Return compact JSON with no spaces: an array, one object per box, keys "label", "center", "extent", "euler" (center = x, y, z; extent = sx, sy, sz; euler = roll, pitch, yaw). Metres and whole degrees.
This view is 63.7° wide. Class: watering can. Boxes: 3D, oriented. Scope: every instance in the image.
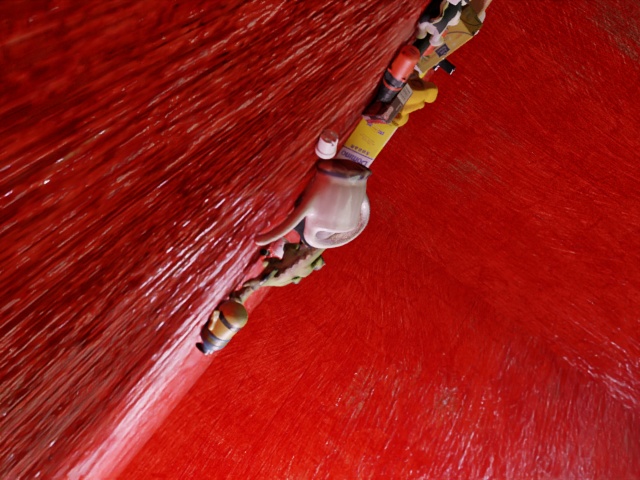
[{"label":"watering can","center":[0.007,-0.083,1.208],"extent":[0.348,0.222,0.105],"euler":[-3,21,-45]}]

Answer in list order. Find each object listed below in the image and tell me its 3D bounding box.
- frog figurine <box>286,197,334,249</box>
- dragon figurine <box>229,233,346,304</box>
[{"label":"frog figurine","center":[0.004,-0.069,1.370],"extent":[0.161,0.120,0.139],"euler":[-29,46,-32]},{"label":"dragon figurine","center":[-0.098,0.080,1.404],"extent":[0.405,0.122,0.246],"euler":[-36,0,27]}]
